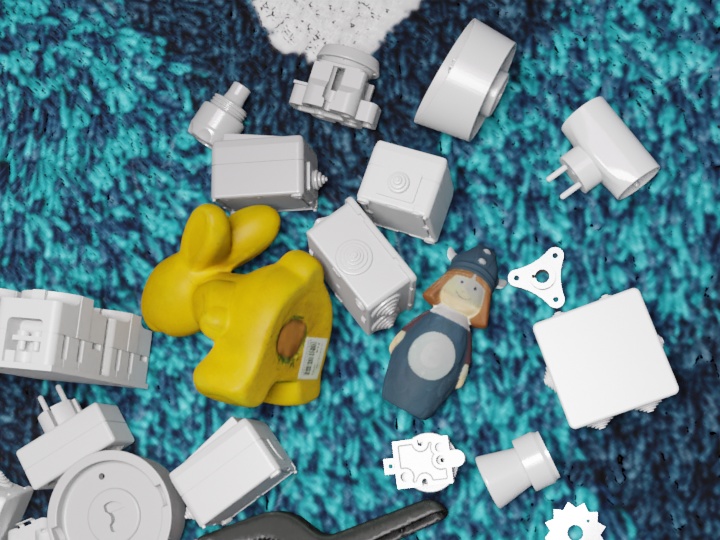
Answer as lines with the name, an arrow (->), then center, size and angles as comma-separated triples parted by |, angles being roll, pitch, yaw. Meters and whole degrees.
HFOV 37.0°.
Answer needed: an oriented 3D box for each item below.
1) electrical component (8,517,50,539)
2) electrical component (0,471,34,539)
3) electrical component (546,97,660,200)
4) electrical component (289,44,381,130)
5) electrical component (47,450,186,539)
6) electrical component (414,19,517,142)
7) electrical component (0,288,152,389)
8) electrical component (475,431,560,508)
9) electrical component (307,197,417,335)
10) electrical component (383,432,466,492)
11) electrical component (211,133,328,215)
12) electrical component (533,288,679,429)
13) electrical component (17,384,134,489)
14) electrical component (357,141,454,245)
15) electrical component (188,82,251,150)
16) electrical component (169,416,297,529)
electrical component -> -0.270, 0.247, 0.905 | 0.042, 0.081, 0.063 | -23, 48, 6
electrical component -> -0.326, 0.220, 0.908 | 0.048, 0.099, 0.099 | 22, 85, 1
electrical component -> 0.193, -0.090, 0.894 | 0.079, 0.043, 0.077 | -36, 76, 3
electrical component -> -0.016, -0.161, 0.940 | 0.078, 0.058, 0.057 | 16, 86, 13
electrical component -> -0.200, 0.206, 0.905 | 0.108, 0.060, 0.108 | -2, 80, 11
electrical component -> 0.088, -0.159, 0.901 | 0.064, 0.099, 0.099 | 27, 86, 8
electrical component -> -0.254, 0.056, 0.878 | 0.105, 0.186, 0.060 | 4, 81, 11
electrical component -> 0.126, 0.159, 0.860 | 0.055, 0.045, 0.045 | -26, 76, 5
electrical component -> 0.000, 0.000, 0.886 | 0.048, 0.099, 0.099 | -36, 75, -10
electrical component -> 0.054, 0.155, 0.869 | 0.066, 0.055, 0.048 | -9, 78, 9
electrical component -> -0.075, -0.085, 0.934 | 0.096, 0.062, 0.061 | -3, 79, 10
electrical component -> 0.195, 0.072, 0.861 | 0.100, 0.048, 0.099 | -21, 77, 6
electrical component -> -0.255, 0.137, 0.935 | 0.083, 0.047, 0.075 | -32, 76, 4
electrical component -> 0.040, -0.069, 0.891 | 0.062, 0.096, 0.061 | 17, 79, 13
electrical component -> -0.122, -0.138, 0.962 | 0.043, 0.043, 0.062 | 31, 86, 14
electrical component -> -0.112, 0.169, 0.895 | 0.096, 0.062, 0.061 | -37, 75, 2
